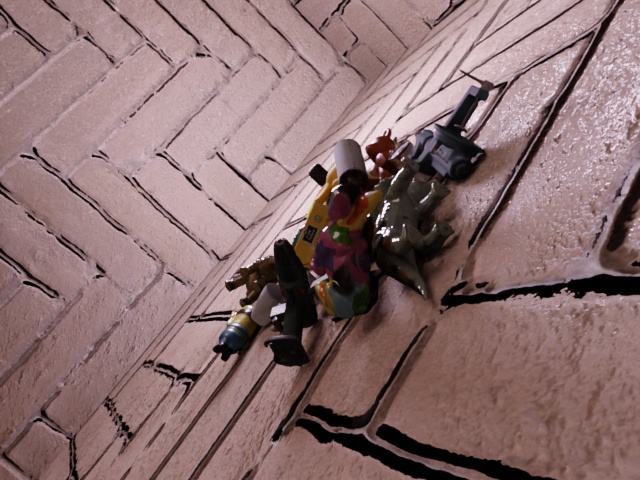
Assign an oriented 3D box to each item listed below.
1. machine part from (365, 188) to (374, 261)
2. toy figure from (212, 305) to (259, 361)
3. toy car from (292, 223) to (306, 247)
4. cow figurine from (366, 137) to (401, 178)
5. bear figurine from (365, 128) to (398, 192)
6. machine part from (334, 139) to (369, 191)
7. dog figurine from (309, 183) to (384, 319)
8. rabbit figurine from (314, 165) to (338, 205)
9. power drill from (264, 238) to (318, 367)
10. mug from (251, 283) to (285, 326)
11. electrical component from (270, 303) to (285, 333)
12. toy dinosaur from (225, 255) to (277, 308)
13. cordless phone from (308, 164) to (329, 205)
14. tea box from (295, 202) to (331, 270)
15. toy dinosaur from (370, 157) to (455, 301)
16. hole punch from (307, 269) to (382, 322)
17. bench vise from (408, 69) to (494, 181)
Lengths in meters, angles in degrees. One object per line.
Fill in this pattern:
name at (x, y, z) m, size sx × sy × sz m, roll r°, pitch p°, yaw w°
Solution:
machine part at (0.108, -0.029, 1.272) m, size 0.201 × 0.087 × 0.201 m, roll -56°, pitch 15°, yaw -26°
toy figure at (-0.223, 0.256, 1.502) m, size 0.089 × 0.082 × 0.180 m, roll -15°, pitch 22°, yaw 31°
toy car at (0.005, -0.019, 1.496) m, size 0.162 × 0.109 × 0.103 m, roll -49°, pitch 1°, yaw -34°
cow figurine at (0.189, -0.222, 1.588) m, size 0.195 × 0.085 × 0.127 m, roll -29°, pitch 28°, yaw 57°
bear figurine at (0.163, -0.215, 1.429) m, size 0.120 × 0.132 × 0.196 m, roll -58°, pitch 39°, yaw 36°
machine part at (0.079, -0.191, 1.386) m, size 0.079 × 0.079 × 0.243 m, roll -42°, pitch 30°, yaw 23°
dog figurine at (0.054, 0.009, 0.947) m, size 0.219 × 0.108 × 0.192 m, roll 104°, pitch 155°, yaw -46°
rabbit figurine at (0.067, -0.141, 1.524) m, size 0.162 × 0.121 × 0.173 m, roll -42°, pitch 46°, yaw 19°
power drill at (-0.064, 0.139, 1.106) m, size 0.086 × 0.231 × 0.207 m, roll -10°, pitch 44°, yaw 8°
mug at (-0.141, 0.176, 1.479) m, size 0.107 × 0.081 × 0.110 m, roll -51°, pitch 12°, yaw 19°
electrical component at (-0.096, 0.193, 1.368) m, size 0.078 × 0.045 × 0.102 m, roll -20°, pitch 18°, yaw 2°
toy dinosaur at (-0.178, 0.119, 1.634) m, size 0.198 × 0.105 × 0.471 m, roll -30°, pitch -4°, yaw -31°
cordless phone at (0.018, -0.127, 1.612) m, size 0.146 × 0.184 × 0.089 m, roll -48°, pitch 9°, yaw -3°
tea box at (-0.003, -0.004, 1.406) m, size 0.068 × 0.098 × 0.169 m, roll 160°, pitch 132°, yaw -88°
toy dinosaur at (0.155, -0.011, 1.025) m, size 0.192 × 0.131 × 0.405 m, roll 121°, pitch 171°, yaw -47°
hole punch at (0.049, 0.090, 1.110) m, size 0.142 × 0.092 × 0.116 m, roll -39°, pitch 11°, yaw 46°
bench vise at (0.294, -0.240, 1.175) m, size 0.240 × 0.129 × 0.224 m, roll -61°, pitch 16°, yaw 21°
